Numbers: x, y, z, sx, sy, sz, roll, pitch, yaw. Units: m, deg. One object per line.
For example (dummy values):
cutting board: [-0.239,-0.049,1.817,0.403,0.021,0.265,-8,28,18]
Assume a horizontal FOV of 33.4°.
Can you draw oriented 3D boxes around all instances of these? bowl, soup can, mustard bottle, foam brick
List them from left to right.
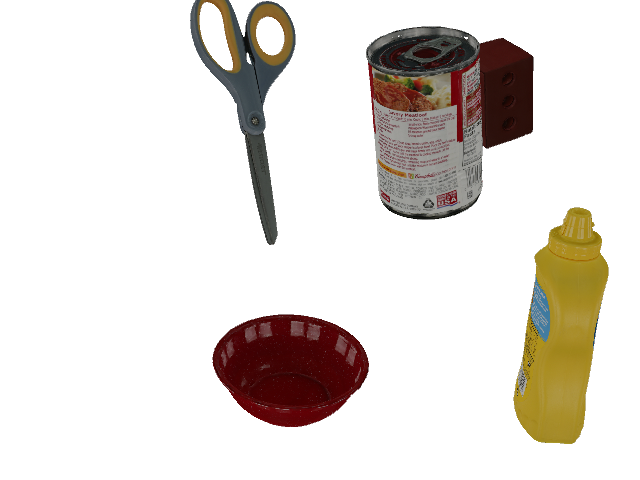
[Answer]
bowl: [-0.031,0.144,1.113,0.162,0.055,0.162,2,31,-2]
soup can: [0.066,-0.073,0.664,0.068,0.102,0.068,-5,33,3]
foam brick: [0.156,-0.133,0.958,0.053,0.078,0.051,-20,36,-16]
mustard bottle: [0.198,0.063,0.873,0.058,0.192,0.096,4,26,3]

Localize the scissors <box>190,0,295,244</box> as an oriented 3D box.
scissors: [-0.040,-0.105,0.841,0.096,0.202,0.016,-23,1,-30]
